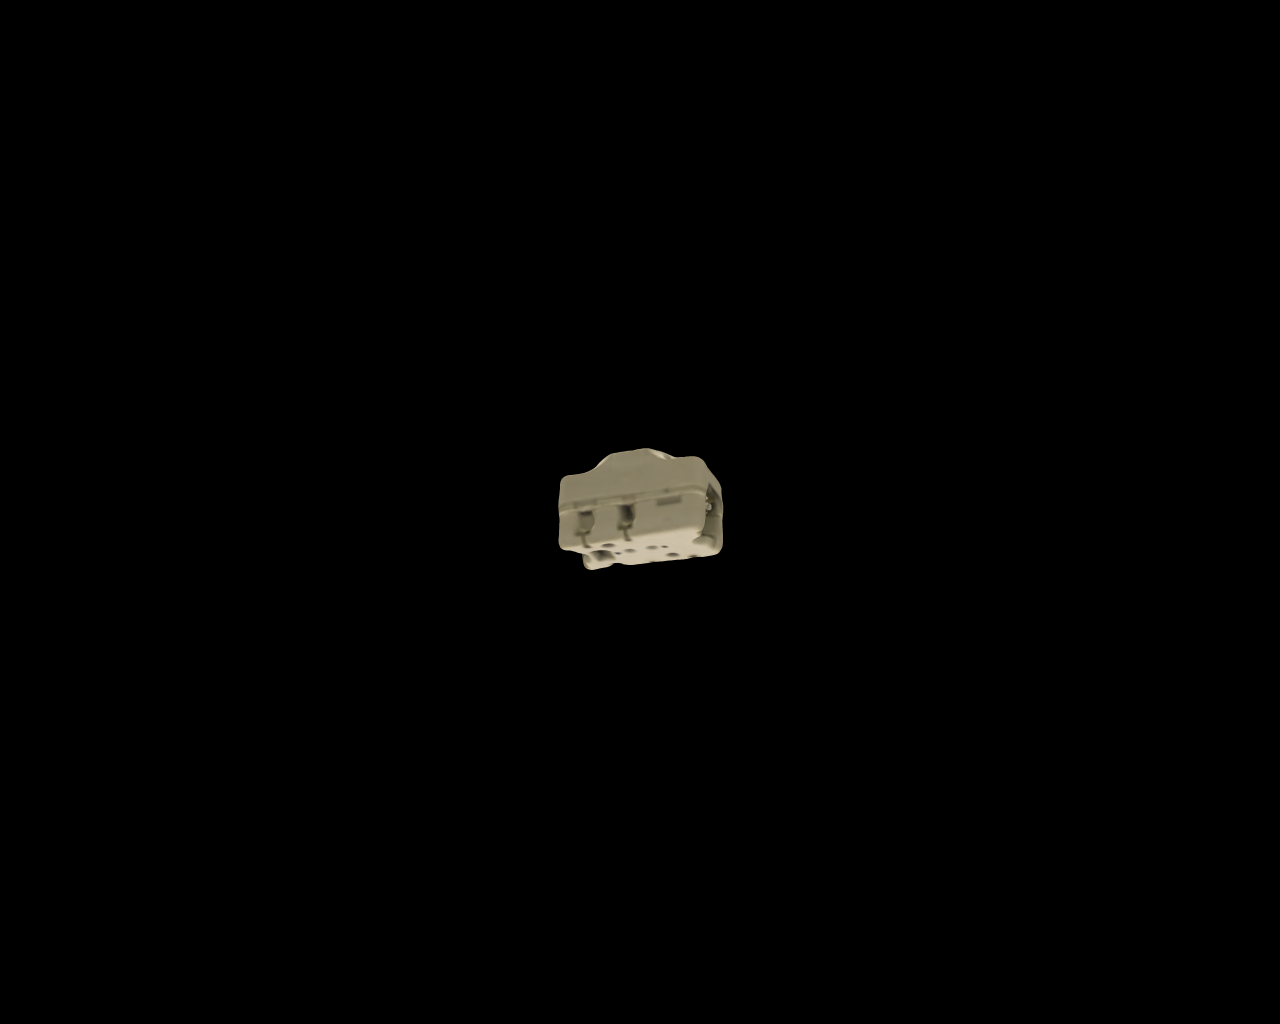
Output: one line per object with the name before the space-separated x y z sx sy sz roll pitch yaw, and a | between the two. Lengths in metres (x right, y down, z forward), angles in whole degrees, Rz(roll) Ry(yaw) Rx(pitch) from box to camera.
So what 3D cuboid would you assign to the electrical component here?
electrical component | 0.001 -0.003 0.650 0.089 0.056 0.050 -8 -24 18
